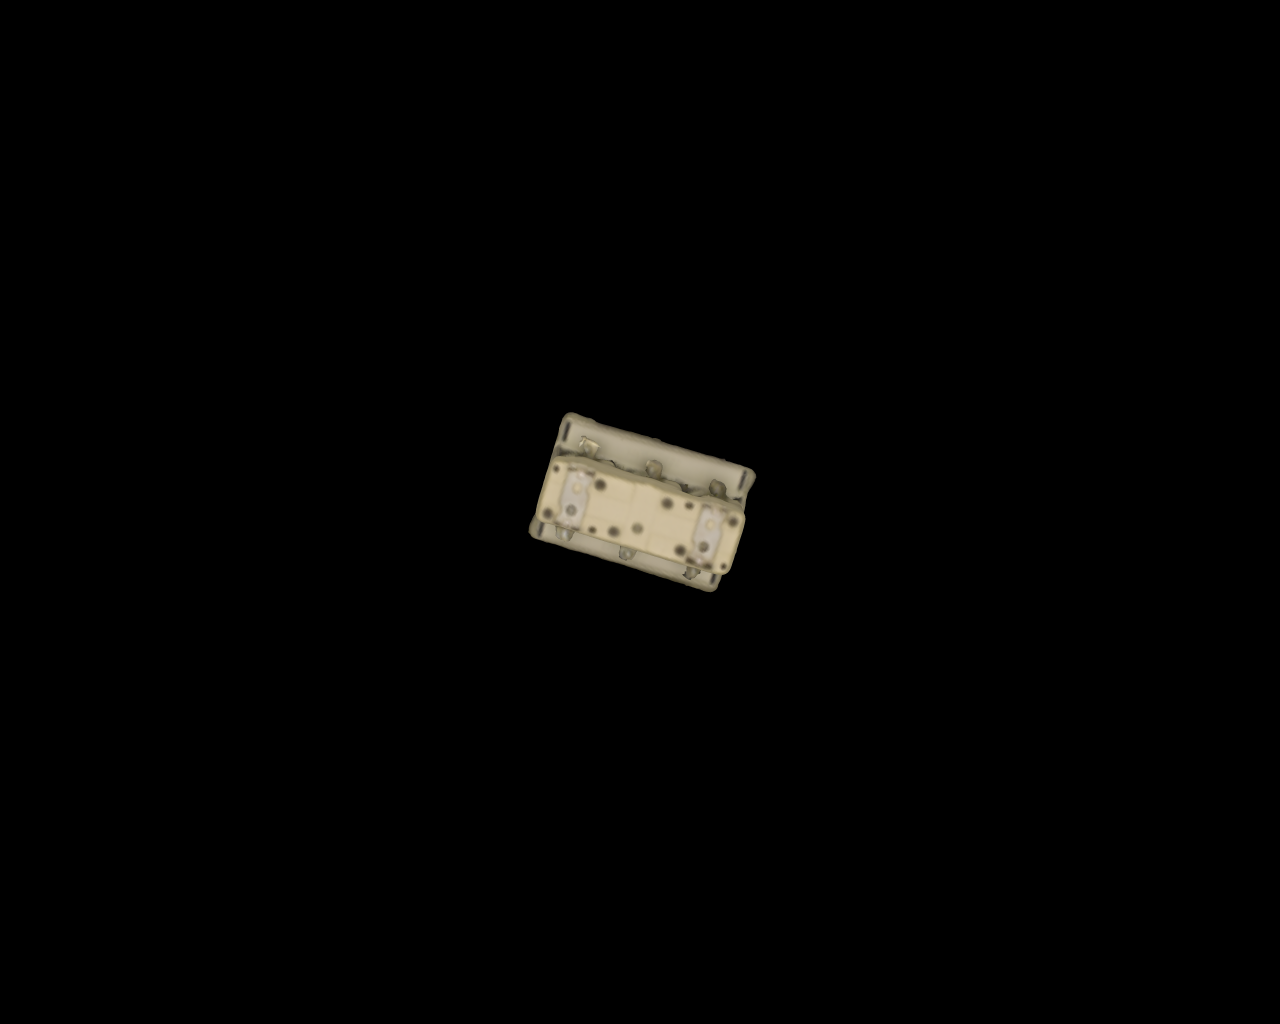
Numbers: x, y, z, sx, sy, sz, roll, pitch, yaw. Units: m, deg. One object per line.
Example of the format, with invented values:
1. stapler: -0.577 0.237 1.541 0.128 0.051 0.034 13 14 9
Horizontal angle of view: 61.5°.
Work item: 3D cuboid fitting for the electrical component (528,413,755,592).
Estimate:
1. electrical component: 0.001 -0.003 0.650 0.121 0.078 0.063 18 11 -4
